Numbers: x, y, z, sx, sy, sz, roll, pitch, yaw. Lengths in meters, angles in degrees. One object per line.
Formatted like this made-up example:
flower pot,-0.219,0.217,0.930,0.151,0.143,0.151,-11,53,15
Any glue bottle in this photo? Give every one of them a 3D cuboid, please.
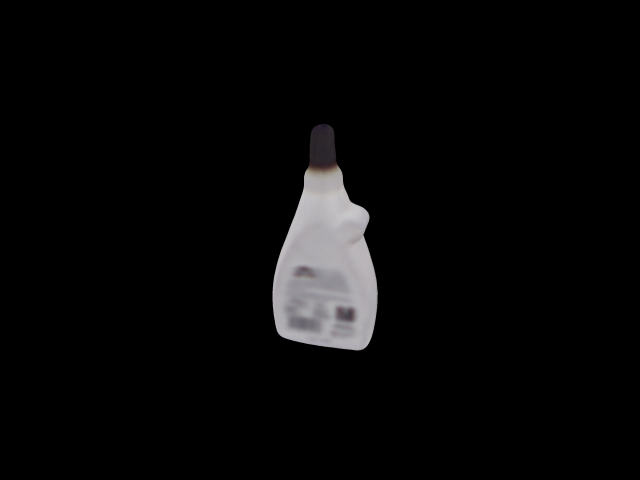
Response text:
glue bottle,0.004,0.001,0.400,0.078,0.173,0.037,8,35,11
